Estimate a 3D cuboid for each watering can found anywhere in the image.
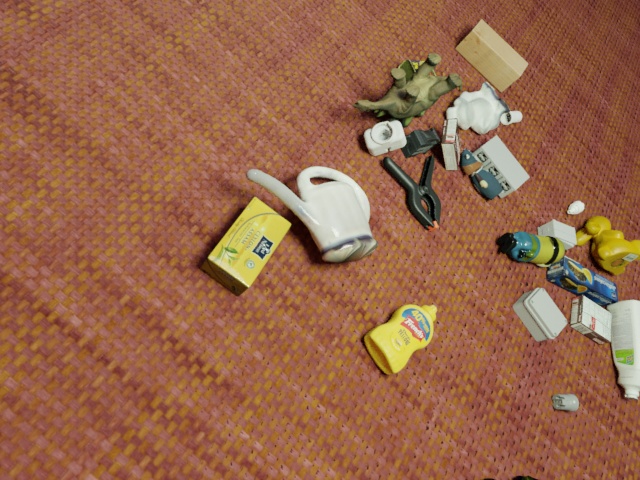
[{"bbox_3d":[0.003,-0.054,1.071,0.349,0.102,0.227,-4,67,-49],"label":"watering can"}]

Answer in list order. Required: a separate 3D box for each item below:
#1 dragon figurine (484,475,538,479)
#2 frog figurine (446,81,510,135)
[{"bbox_3d":[0.408,0.609,1.006,0.409,0.121,0.245,10,80,-21],"label":"dragon figurine"},{"bbox_3d":[0.440,-0.362,1.483,0.159,0.123,0.137,-31,93,1],"label":"frog figurine"}]
